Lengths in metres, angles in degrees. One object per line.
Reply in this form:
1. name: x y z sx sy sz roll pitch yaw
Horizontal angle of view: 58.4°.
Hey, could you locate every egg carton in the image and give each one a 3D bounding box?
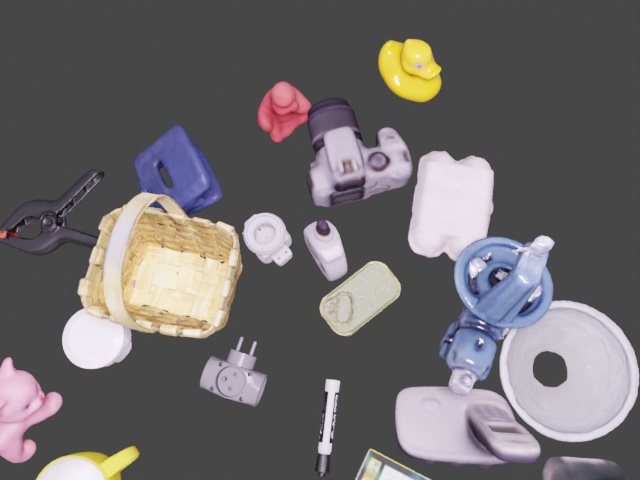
1. egg carton: 0.179 -0.045 0.777 0.107 0.069 0.150 8 78 4

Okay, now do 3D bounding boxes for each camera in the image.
1. camera: 0.043 -0.130 0.785 0.143 0.101 0.137 -14 77 -1

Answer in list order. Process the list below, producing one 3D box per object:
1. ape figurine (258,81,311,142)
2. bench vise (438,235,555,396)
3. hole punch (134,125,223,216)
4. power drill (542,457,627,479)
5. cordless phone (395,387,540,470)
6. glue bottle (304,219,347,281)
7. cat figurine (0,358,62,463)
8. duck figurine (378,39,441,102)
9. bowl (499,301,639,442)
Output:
1. ape figurine: -0.051 -0.190 0.806 0.077 0.092 0.076 0 77 2
2. bench vise: 0.217 0.082 0.670 0.121 0.220 0.207 6 77 4
3. hole punch: -0.200 -0.085 0.787 0.101 0.091 0.108 -28 78 -4
4. power drill: 0.322 0.292 0.625 0.229 0.208 0.075 2 77 3
5. cordless phone: 0.164 0.219 0.658 0.147 0.185 0.094 0 77 2
6. glue bottle: 0.007 0.003 0.718 0.037 0.173 0.078 -28 78 -4
7. cat figurine: -0.386 0.215 0.711 0.067 0.118 0.128 23 79 7
8. duck figurine: 0.131 -0.255 0.818 0.104 0.086 0.077 43 82 10
9. bowl: 0.302 0.164 0.723 0.167 0.075 0.167 0 77 2
